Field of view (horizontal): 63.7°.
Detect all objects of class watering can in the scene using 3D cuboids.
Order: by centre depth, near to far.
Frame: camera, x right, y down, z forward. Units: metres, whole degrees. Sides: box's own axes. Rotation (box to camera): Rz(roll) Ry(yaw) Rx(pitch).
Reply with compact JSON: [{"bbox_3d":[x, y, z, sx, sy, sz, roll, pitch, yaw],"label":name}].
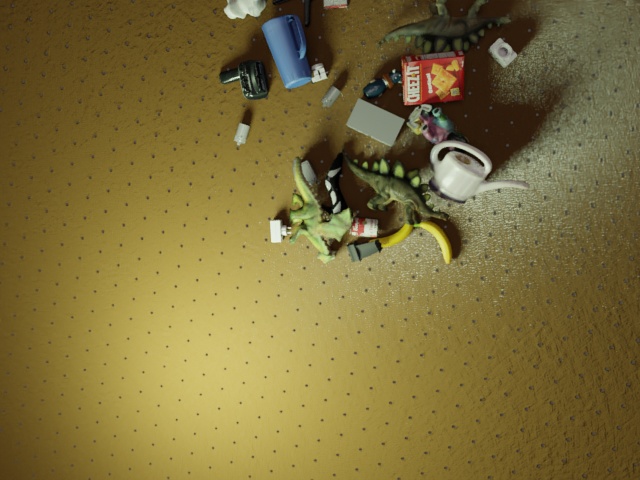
[{"bbox_3d":[0.533,-0.211,1.818,0.348,0.219,0.106,32,42,4],"label":"watering can"}]

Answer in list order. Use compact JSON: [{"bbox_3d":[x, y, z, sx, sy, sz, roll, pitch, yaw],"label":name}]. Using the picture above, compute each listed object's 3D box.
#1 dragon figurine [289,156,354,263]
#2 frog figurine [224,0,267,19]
[{"bbox_3d":[0.006,-0.096,1.899,0.243,0.403,0.124,7,23,8],"label":"dragon figurine"},{"bbox_3d":[-0.278,-0.888,1.928,0.156,0.137,0.125,-42,9,44],"label":"frog figurine"}]
